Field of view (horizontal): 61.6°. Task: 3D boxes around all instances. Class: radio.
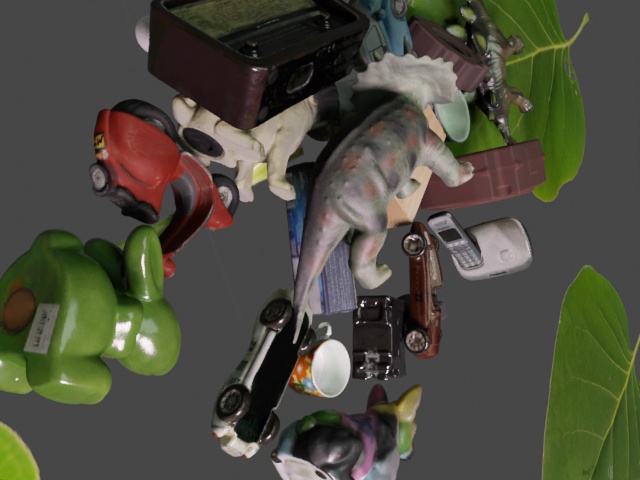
[{"bbox_3d":[-0.054,-0.208,0.565,0.131,0.073,0.229,36,46,12],"label":"radio"}]

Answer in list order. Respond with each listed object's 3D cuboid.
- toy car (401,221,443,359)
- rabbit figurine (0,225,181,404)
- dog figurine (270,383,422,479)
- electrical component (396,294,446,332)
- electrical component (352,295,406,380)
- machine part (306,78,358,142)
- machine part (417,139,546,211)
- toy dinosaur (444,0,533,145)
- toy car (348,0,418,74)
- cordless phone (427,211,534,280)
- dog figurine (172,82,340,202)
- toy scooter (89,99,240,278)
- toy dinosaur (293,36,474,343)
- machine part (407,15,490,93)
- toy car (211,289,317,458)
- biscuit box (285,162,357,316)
[{"bbox_3d":[0.155,0.073,0.793,0.089,0.053,0.202,8,82,-62],"label":"toy car"},{"bbox_3d":[-0.195,0.068,0.482,0.170,0.121,0.159,38,47,-58],"label":"rabbit figurine"},{"bbox_3d":[0.053,0.251,0.702,0.191,0.109,0.219,59,41,-17],"label":"dog figurine"},{"bbox_3d":[0.156,0.123,0.878,0.119,0.048,0.074,-12,92,-48],"label":"electrical component"},{"bbox_3d":[0.088,0.138,0.766,0.134,0.058,0.115,24,67,-69],"label":"electrical component"},{"bbox_3d":[0.048,-0.201,0.805,0.243,0.079,0.079,-31,105,-46],"label":"machine part"},{"bbox_3d":[0.275,-0.111,0.941,0.201,0.202,0.087,-20,100,-48],"label":"machine part"},{"bbox_3d":[0.358,-0.408,1.171,0.198,0.105,0.471,-17,90,-44],"label":"toy dinosaur"},{"bbox_3d":[0.083,-0.320,0.862,0.103,0.109,0.161,-36,123,-21],"label":"toy car"},{"bbox_3d":[0.291,-0.010,0.980,0.184,0.147,0.089,40,46,-37],"label":"cordless phone"},{"bbox_3d":[-0.067,-0.161,0.622,0.172,0.121,0.190,49,56,-49],"label":"dog figurine"},{"bbox_3d":[-0.163,-0.043,0.546,0.183,0.075,0.135,43,54,-39],"label":"toy scooter"},{"bbox_3d":[0.057,-0.082,0.643,0.405,0.131,0.192,-52,122,-26],"label":"toy dinosaur"},{"bbox_3d":[0.227,-0.343,0.986,0.179,0.056,0.179,24,35,-18],"label":"machine part"},{"bbox_3d":[-0.063,0.150,0.629,0.073,0.056,0.202,52,49,-36],"label":"toy car"},{"bbox_3d":[-0.001,-0.002,0.723,0.063,0.059,0.202,-1,83,-46],"label":"biscuit box"}]
